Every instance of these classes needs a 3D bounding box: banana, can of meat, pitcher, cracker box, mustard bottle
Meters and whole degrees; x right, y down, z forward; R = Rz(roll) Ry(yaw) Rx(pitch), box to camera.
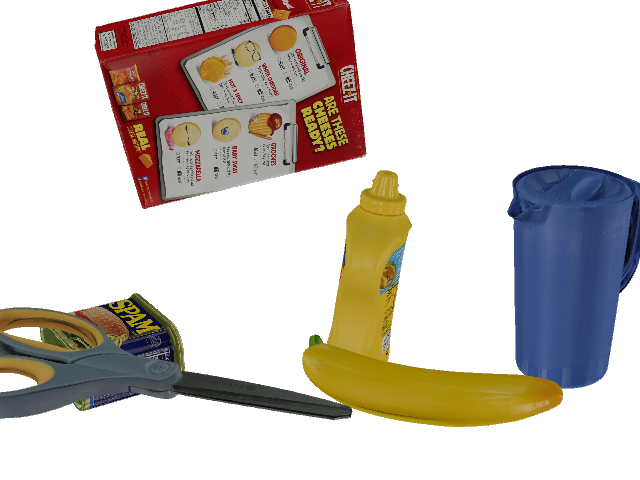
[{"bbox_3d":[0.062,0.096,0.733,0.198,0.037,0.069,11,35,28],"label":"banana"},{"bbox_3d":[-0.169,0.089,0.857,0.083,0.057,0.102,-13,24,-29],"label":"can of meat"},{"bbox_3d":[0.293,0.040,1.231,0.149,0.243,0.144,5,25,16],"label":"pitcher"},{"bbox_3d":[-0.076,-0.131,0.946,0.213,0.164,0.072,-15,43,-6],"label":"cracker box"},{"bbox_3d":[0.046,0.030,0.969,0.058,0.192,0.096,14,21,15],"label":"mustard bottle"}]

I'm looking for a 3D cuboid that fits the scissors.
[{"bbox_3d":[-0.095,0.073,0.513,0.202,0.016,0.096,16,29,26],"label":"scissors"}]
